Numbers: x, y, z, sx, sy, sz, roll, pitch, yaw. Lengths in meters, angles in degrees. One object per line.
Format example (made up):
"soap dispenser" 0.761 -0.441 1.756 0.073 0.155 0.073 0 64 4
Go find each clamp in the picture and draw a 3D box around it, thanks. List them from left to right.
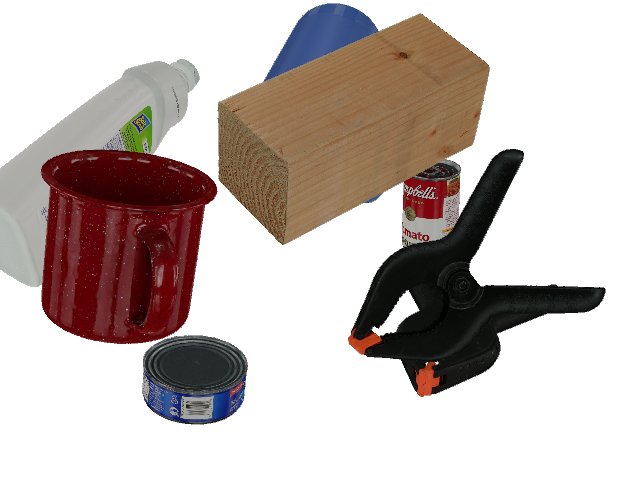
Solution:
"clamp" 0.119 0.075 0.999 0.165 0.036 0.209 15 31 25
"clamp" 0.101 0.034 0.709 0.171 0.120 0.039 -40 -6 -1

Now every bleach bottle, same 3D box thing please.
"bleach bottle" -0.196 -0.077 0.953 0.068 0.102 0.250 28 54 20

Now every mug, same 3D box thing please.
"mug" -0.101 0.008 0.570 0.093 0.081 0.117 -2 24 -31

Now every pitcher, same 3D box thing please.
"pitcher" 0.006 -0.151 1.163 0.145 0.149 0.242 -3 39 17

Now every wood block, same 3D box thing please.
"wood block" 0.027 -0.094 0.863 0.205 0.090 0.091 -28 56 -27

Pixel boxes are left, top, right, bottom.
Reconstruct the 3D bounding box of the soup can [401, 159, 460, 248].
"soup can" 0.132 -0.041 1.280 0.068 0.102 0.068 0 26 0

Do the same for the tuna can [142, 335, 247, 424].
"tuna can" -0.104 0.114 0.878 0.086 0.034 0.086 5 26 -3
